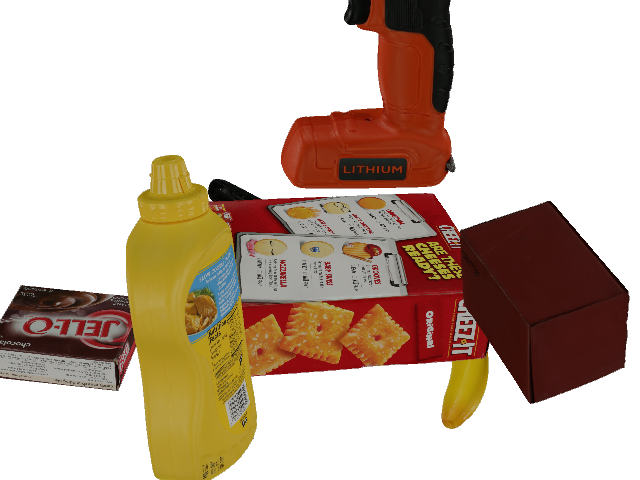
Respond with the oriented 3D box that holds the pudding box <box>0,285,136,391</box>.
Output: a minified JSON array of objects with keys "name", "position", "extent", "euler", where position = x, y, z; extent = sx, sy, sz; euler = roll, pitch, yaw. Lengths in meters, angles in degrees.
[{"name":"pudding box","position":[-0.213,0.081,0.901],"extent":[0.113,0.039,0.090],"euler":[4,31,4]}]

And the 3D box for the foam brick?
[{"name":"foam brick","position":[0.106,0.028,0.513],"extent":[0.051,0.053,0.078],"euler":[-17,40,-9]}]

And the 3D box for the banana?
[{"name":"banana","position":[0.141,0.121,1.108],"extent":[0.069,0.037,0.198],"euler":[-25,30,7]}]

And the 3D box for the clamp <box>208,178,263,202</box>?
[{"name":"clamp","position":[-0.020,0.003,1.046],"extent":[0.210,0.036,0.164],"euler":[18,21,-4]}]

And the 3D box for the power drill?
[{"name":"power drill","position":[0.020,-0.120,0.618],"extent":[0.184,0.188,0.057],"euler":[0,37,-8]}]

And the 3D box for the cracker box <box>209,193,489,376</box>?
[{"name":"cracker box","position":[0.008,0.031,0.838],"extent":[0.213,0.072,0.164],"euler":[-2,30,-12]}]

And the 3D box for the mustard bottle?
[{"name":"mustard bottle","position":[-0.080,0.043,0.647],"extent":[0.058,0.192,0.096],"euler":[2,21,20]}]
